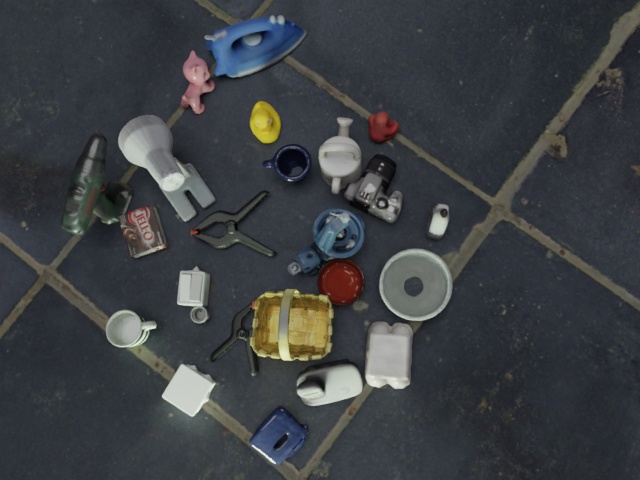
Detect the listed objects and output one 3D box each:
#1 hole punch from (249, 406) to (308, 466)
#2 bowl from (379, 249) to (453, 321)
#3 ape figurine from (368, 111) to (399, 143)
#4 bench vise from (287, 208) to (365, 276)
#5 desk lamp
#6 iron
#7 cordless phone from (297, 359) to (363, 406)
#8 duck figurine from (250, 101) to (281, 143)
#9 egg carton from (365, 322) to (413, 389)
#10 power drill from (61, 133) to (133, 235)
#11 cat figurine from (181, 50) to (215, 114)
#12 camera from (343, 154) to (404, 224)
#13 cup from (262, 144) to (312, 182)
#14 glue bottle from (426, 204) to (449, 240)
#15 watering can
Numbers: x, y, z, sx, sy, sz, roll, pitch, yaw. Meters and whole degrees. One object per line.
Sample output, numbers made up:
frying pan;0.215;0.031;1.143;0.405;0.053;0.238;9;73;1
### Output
hole punch;-0.090;0.444;1.295;0.101;0.091;0.109;42;85;8
bowl;0.221;0.106;1.340;0.167;0.075;0.167;0;81;3
ape figurine;0.151;-0.283;1.396;0.077;0.092;0.076;41;85;8
bench vise;0.022;0.011;1.292;0.121;0.220;0.207;33;84;8
desk lamp;-0.356;-0.169;1.343;0.118;0.213;0.203;-37;81;-3
iron;-0.161;-0.508;1.422;0.258;0.141;0.118;-20;80;0
cordless phone;0.019;0.319;1.261;0.147;0.185;0.094;-16;80;1
duck figurine;-0.140;-0.300;1.417;0.077;0.086;0.104;-13;81;1
egg carton;0.158;0.265;1.321;0.107;0.069;0.150;3;81;4
power drill;-0.521;-0.117;1.347;0.075;0.208;0.230;18;82;6
cat figurine;-0.313;-0.397;1.425;0.067;0.118;0.128;19;83;6
camera;0.143;-0.129;1.368;0.143;0.101;0.137;26;83;7
cup;-0.076;-0.175;1.389;0.117;0.095;0.092;-3;81;3
glue bottle;0.274;-0.050;1.311;0.037;0.173;0.078;8;82;5
watering can;0.045;-0.199;1.336;0.101;0.194;0.173;-14;80;1
